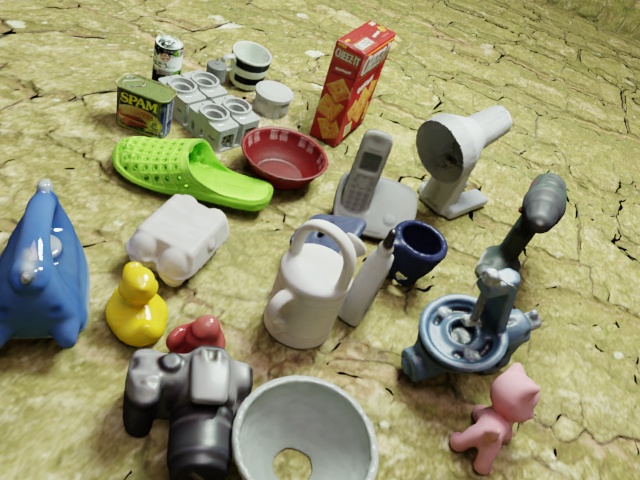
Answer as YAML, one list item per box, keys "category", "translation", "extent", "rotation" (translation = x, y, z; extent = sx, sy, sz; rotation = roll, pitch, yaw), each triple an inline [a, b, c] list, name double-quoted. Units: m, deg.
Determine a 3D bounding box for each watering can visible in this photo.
- category: "watering can"
  translation: [-0.005, 0.047, 0.774]
  extent: [0.101, 0.194, 0.173]
  rotation: [24, 41, 3]

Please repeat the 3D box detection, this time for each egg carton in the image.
- category: "egg carton"
  translation: [-0.203, -0.002, 0.836]
  extent: [0.107, 0.069, 0.150]
  rotation: [26, 42, 5]

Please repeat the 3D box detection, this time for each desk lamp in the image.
- category: "desk lamp"
  translation: [0.262, -0.151, 1.079]
  extent: [0.204, 0.213, 0.117]
  rotation: [-20, 55, -37]

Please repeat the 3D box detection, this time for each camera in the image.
- category: "camera"
  translation: [-0.146, 0.192, 0.633]
  extent: [0.143, 0.101, 0.136]
  rotation: [8, 43, -15]

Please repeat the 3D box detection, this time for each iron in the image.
- category: "iron"
  translation: [-0.349, 0.007, 0.713]
  extent: [0.119, 0.141, 0.258]
  rotation: [1, 45, -21]

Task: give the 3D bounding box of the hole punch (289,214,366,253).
- category: "hole punch"
  translation: [0.008, 0.003, 0.903]
  extent: [0.101, 0.091, 0.109]
  rotation: [28, 42, 7]

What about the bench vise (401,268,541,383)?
- category: "bench vise"
  translation: [0.227, 0.102, 0.793]
  extent: [0.208, 0.220, 0.121]
  rotation: [-21, 56, -38]

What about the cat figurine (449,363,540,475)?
- category: "cat figurine"
  translation: [0.240, 0.224, 0.746]
  extent: [0.067, 0.118, 0.128]
  rotation: [38, 44, 18]

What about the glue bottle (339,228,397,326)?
- category: "glue bottle"
  translation: [0.078, 0.047, 0.824]
  extent: [0.037, 0.173, 0.078]
  rotation: [31, 42, 11]

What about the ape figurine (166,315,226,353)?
- category: "ape figurine"
  translation: [-0.147, 0.126, 0.708]
  extent: [0.076, 0.092, 0.077]
  rotation: [-24, 58, -39]

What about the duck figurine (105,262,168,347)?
- category: "duck figurine"
  translation: [-0.231, 0.076, 0.731]
  extent: [0.078, 0.086, 0.104]
  rotation: [-6, 48, -28]

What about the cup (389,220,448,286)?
- category: "cup"
  translation: [0.137, 0.030, 0.925]
  extent: [0.118, 0.095, 0.091]
  rotation: [-5, 48, -27]

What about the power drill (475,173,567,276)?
- category: "power drill"
  translation: [0.350, -0.014, 0.975]
  extent: [0.075, 0.208, 0.230]
  rotation: [30, 42, 10]

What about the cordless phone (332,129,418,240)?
- category: "cordless phone"
  translation: [0.108, -0.093, 0.975]
  extent: [0.148, 0.185, 0.094]
  rotation: [13, 42, -10]

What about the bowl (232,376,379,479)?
- category: "bowl"
  translation: [-0.022, 0.243, 0.649]
  extent: [0.167, 0.075, 0.167]
  rotation: [12, 42, -11]
